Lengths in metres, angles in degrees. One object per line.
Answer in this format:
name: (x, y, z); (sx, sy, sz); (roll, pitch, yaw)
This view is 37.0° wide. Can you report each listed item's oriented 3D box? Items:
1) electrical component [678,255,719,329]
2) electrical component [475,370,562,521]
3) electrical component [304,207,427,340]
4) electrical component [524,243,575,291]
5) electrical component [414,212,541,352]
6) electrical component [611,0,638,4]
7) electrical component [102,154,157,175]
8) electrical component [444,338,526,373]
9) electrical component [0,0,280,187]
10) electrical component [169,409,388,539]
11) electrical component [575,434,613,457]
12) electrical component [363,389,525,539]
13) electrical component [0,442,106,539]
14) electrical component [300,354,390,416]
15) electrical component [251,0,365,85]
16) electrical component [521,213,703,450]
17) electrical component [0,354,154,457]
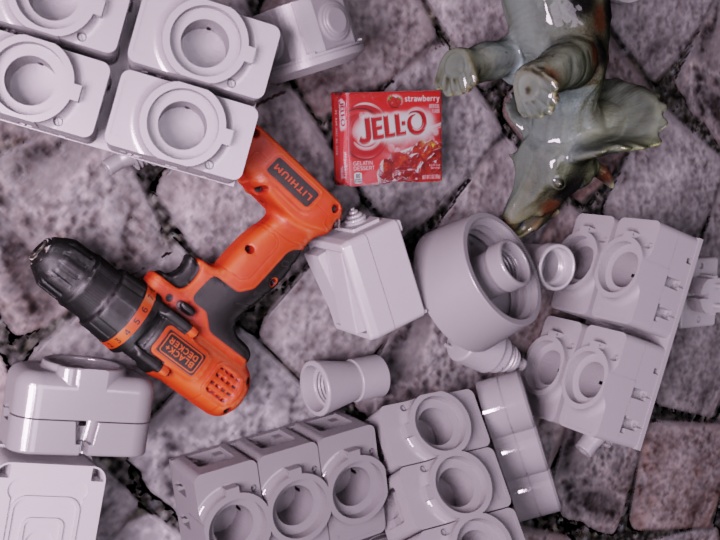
electrical component: (0.318, 0.021, 1.008); (0.047, 0.077, 0.065); (-3, 98, -29)
electrical component: (0.121, 0.158, 0.929); (0.074, 0.052, 0.138); (-17, 112, 8)
electrical component: (0.000, 0.000, 0.834); (0.061, 0.062, 0.096); (-25, 108, -24)
electrical component: (0.157, -0.005, 0.931); (0.040, 0.046, 0.040); (-4, 98, -29)
electrical component: (0.101, 0.005, 0.864); (0.108, 0.060, 0.108); (28, 47, -36)
electrical component: (0.243, -0.276, 0.942); (0.080, 0.051, 0.080); (-4, 98, -29)
electrical component: (-0.152, -0.087, 0.753); (0.061, 0.035, 0.035); (-36, 112, -18)
electrical component: (0.110, 0.069, 0.918); (0.078, 0.040, 0.040); (25, 84, -30)
electrical component: (-0.156, -0.131, 0.697); (0.186, 0.060, 0.105); (15, 88, -11)
electrical component: (-0.059, 0.173, 0.823); (0.150, 0.062, 0.089); (-12, 102, -28)
electrical component: (0.224, 0.143, 0.990); (0.062, 0.043, 0.043); (-49, 116, -14)
electrical component: (0.066, 0.178, 0.855); (0.089, 0.061, 0.150); (-8, 68, -29)
electrical component: (-0.225, 0.178, 0.733); (0.078, 0.057, 0.113); (9, 92, -30)
electrical component: (-0.009, 0.088, 0.853); (0.065, 0.044, 0.044); (-8, 100, -33)
electrical component: (-0.040, -0.168, 0.780); (0.080, 0.080, 0.051); (-23, 102, -25)
electrical component: (0.212, 0.049, 0.935); (0.060, 0.105, 0.186); (19, 87, -30)
electrical component: (-0.194, 0.092, 0.741); (0.095, 0.054, 0.059); (8, 93, -30)
